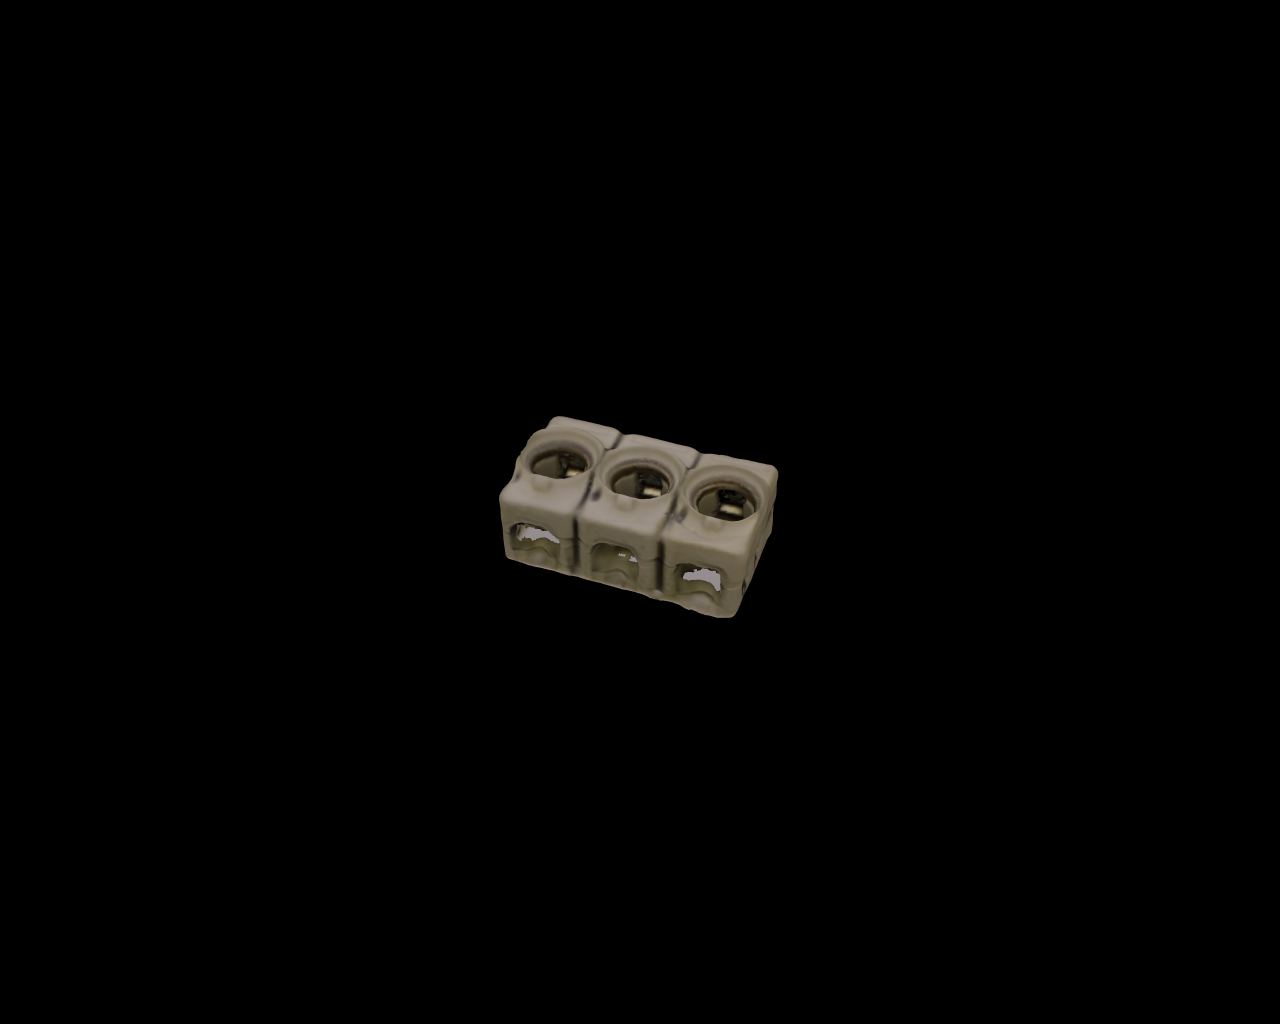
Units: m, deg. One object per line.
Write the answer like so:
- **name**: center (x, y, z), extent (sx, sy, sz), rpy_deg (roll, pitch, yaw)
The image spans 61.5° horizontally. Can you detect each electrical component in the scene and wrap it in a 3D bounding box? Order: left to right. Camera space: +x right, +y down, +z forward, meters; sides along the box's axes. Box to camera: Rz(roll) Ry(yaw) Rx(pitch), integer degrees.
- **electrical component**: center (0.001, -0.003, 0.650), extent (0.150, 0.061, 0.090), rpy_deg (14, 44, 15)
